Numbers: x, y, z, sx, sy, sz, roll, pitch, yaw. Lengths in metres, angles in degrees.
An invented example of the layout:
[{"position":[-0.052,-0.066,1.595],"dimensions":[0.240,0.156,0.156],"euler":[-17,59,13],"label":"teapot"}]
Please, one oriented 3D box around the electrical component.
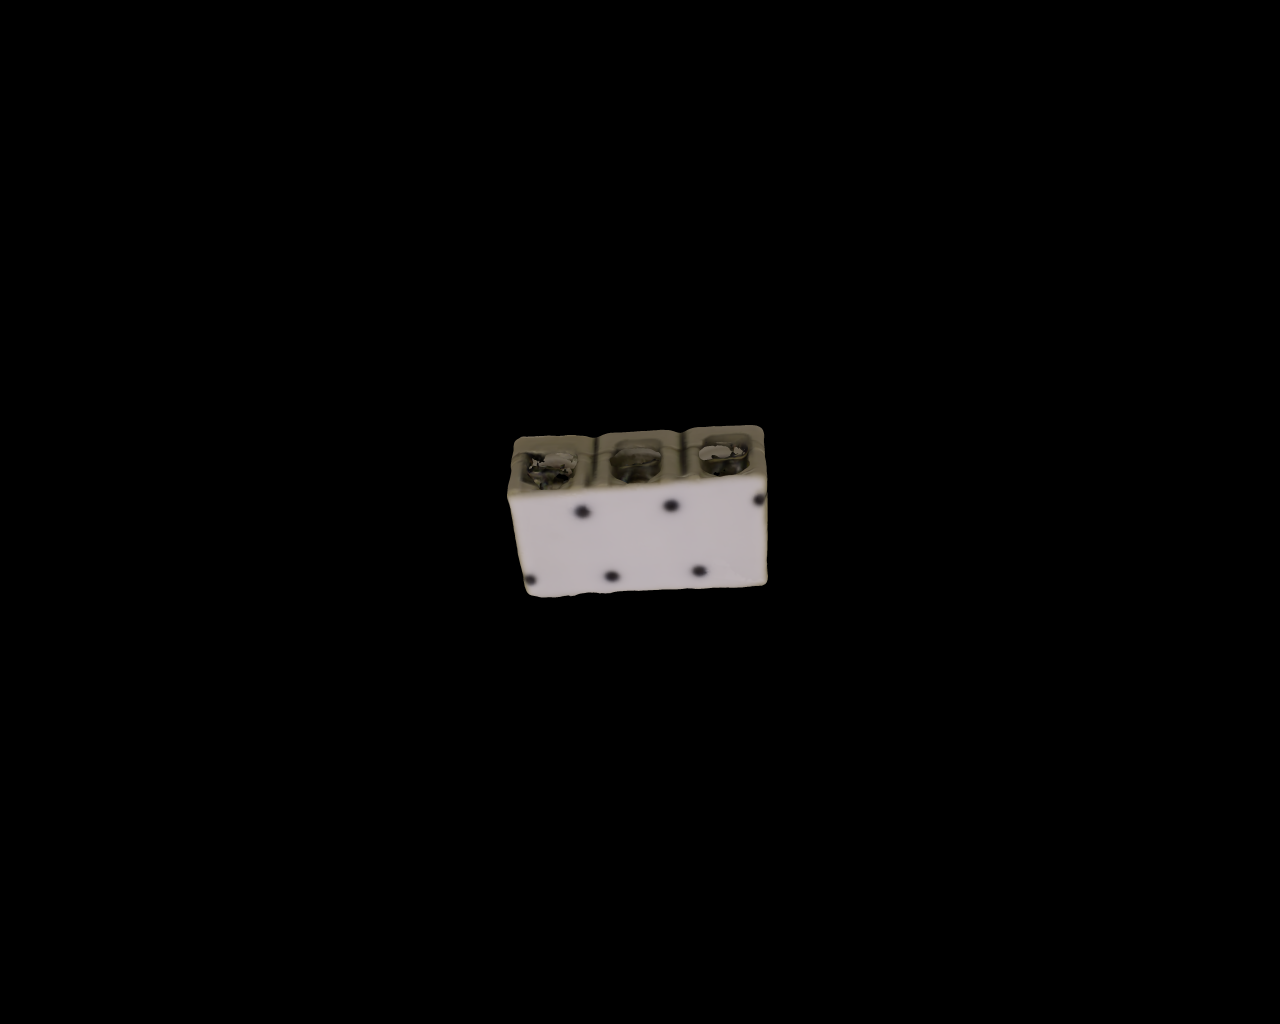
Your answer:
[{"position":[0.001,-0.003,0.650],"dimensions":[0.150,0.089,0.062],"euler":[-2,40,2],"label":"electrical component"}]
